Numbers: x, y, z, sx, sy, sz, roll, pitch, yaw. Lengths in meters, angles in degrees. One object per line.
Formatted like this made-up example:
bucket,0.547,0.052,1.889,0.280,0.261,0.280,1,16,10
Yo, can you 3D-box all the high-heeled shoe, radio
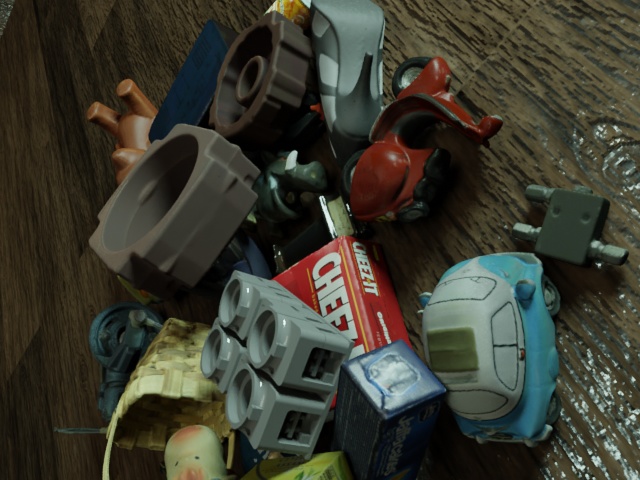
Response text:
high-heeled shoe,0.028,-0.202,0.657,0.249,0.086,0.145,-101,15,-45
radio,-0.182,-0.213,0.853,0.229,0.073,0.131,-53,49,26

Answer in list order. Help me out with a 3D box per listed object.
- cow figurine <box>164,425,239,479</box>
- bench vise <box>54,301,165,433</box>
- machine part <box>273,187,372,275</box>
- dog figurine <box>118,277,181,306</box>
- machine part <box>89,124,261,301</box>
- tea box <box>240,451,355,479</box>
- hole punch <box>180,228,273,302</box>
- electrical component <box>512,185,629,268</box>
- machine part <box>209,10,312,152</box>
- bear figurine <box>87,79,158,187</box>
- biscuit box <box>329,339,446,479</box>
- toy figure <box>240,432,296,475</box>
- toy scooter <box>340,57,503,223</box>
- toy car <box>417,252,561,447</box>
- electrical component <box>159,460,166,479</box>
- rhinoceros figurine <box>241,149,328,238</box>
cow figurine,-0.111,0.280,0.529,0.127,0.085,0.194,166,90,-80
bench vise,-0.302,0.182,0.833,0.240,0.129,0.224,132,152,-51
machine part,-0.001,-0.002,0.643,0.139,0.039,0.084,-39,63,31
dog figurine,-0.226,-0.023,0.830,0.219,0.191,0.108,-32,17,10
machine part,-0.180,-0.038,0.665,0.201,0.087,0.201,23,78,52
tea box,-0.003,0.272,0.445,0.098,0.068,0.169,-20,89,32
hole punch,-0.131,0.032,0.714,0.142,0.115,0.092,-9,60,40
electrical component,0.207,-0.013,0.441,0.094,0.021,0.063,23,97,47
machine part,-0.078,-0.198,0.689,0.179,0.056,0.179,-29,52,45
bear figurine,-0.337,-0.163,0.947,0.120,0.131,0.196,-26,47,23
biscuit box,0.049,0.179,0.467,0.063,0.059,0.202,49,146,41
toy figure,-0.044,0.248,0.529,0.058,0.064,0.154,-12,78,7
toy scooter,0.102,-0.089,0.532,0.135,0.075,0.183,31,99,43
toy car,0.130,0.085,0.441,0.109,0.103,0.161,-13,70,44
electrical component,-0.184,0.338,0.748,0.102,0.045,0.078,6,113,49
rhinoceros figurine,-0.066,-0.063,0.704,0.190,0.073,0.112,0,69,48
